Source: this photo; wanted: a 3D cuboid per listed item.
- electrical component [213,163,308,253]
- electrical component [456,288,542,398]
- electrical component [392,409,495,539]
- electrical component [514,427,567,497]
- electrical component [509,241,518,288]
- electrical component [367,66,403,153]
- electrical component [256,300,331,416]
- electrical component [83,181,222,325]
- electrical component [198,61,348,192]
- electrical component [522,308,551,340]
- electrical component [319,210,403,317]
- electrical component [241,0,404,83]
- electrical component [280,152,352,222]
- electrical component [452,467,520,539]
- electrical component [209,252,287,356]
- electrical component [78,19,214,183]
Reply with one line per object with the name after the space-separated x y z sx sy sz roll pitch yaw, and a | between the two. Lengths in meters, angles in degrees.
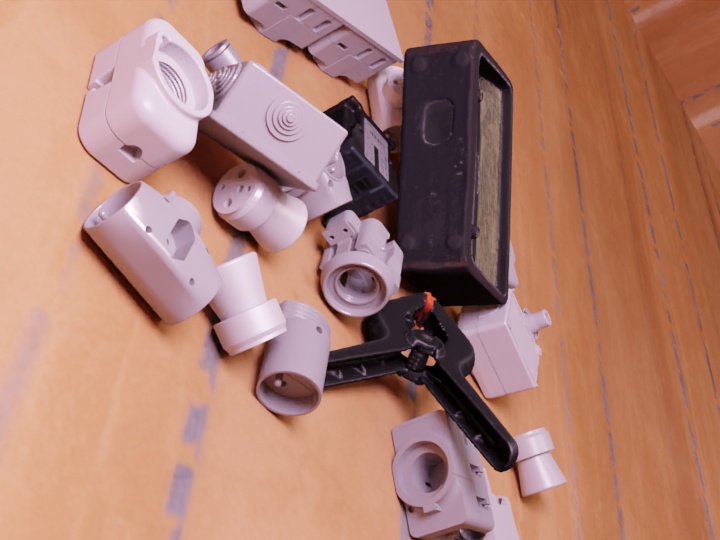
-0.071 -0.044 0.761 0.055 0.045 0.045 38 37 -43 | electrical component
0.133 0.077 1.036 0.096 0.061 0.061 63 25 -24 | electrical component
0.062 0.160 0.830 0.056 0.050 0.089 31 42 -51 | electrical component
0.165 0.181 1.018 0.045 0.045 0.055 6 62 -61 | electrical component
0.123 -0.019 1.106 0.056 0.050 0.089 25 47 -53 | electrical component
0.038 -0.168 1.047 0.043 0.079 0.077 5 56 -18 | electrical component
-0.042 0.054 0.730 0.043 0.043 0.081 50 30 -30 | electrical component
-0.119 -0.020 0.649 0.077 0.043 0.079 53 28 -24 | electrical component
-0.065 -0.100 0.742 0.100 0.048 0.100 34 -5 -21 | electrical component
0.165 0.059 1.103 0.048 0.062 0.048 44 33 -38 | electrical component
0.000 0.000 0.845 0.078 0.058 0.057 53 25 -24 | electrical component
-0.043 -0.252 0.979 0.186 0.060 0.105 19 51 -57 | electrical component
-0.048 -0.076 0.833 0.077 0.044 0.079 64 25 -3 | electrical component
0.098 0.206 0.869 0.064 0.042 0.081 25 47 -56 | electrical component
-0.077 0.022 0.692 0.055 0.045 0.045 66 25 0 | electrical component
-0.133 -0.110 0.681 0.054 0.059 0.095 43 33 -39 | electrical component
